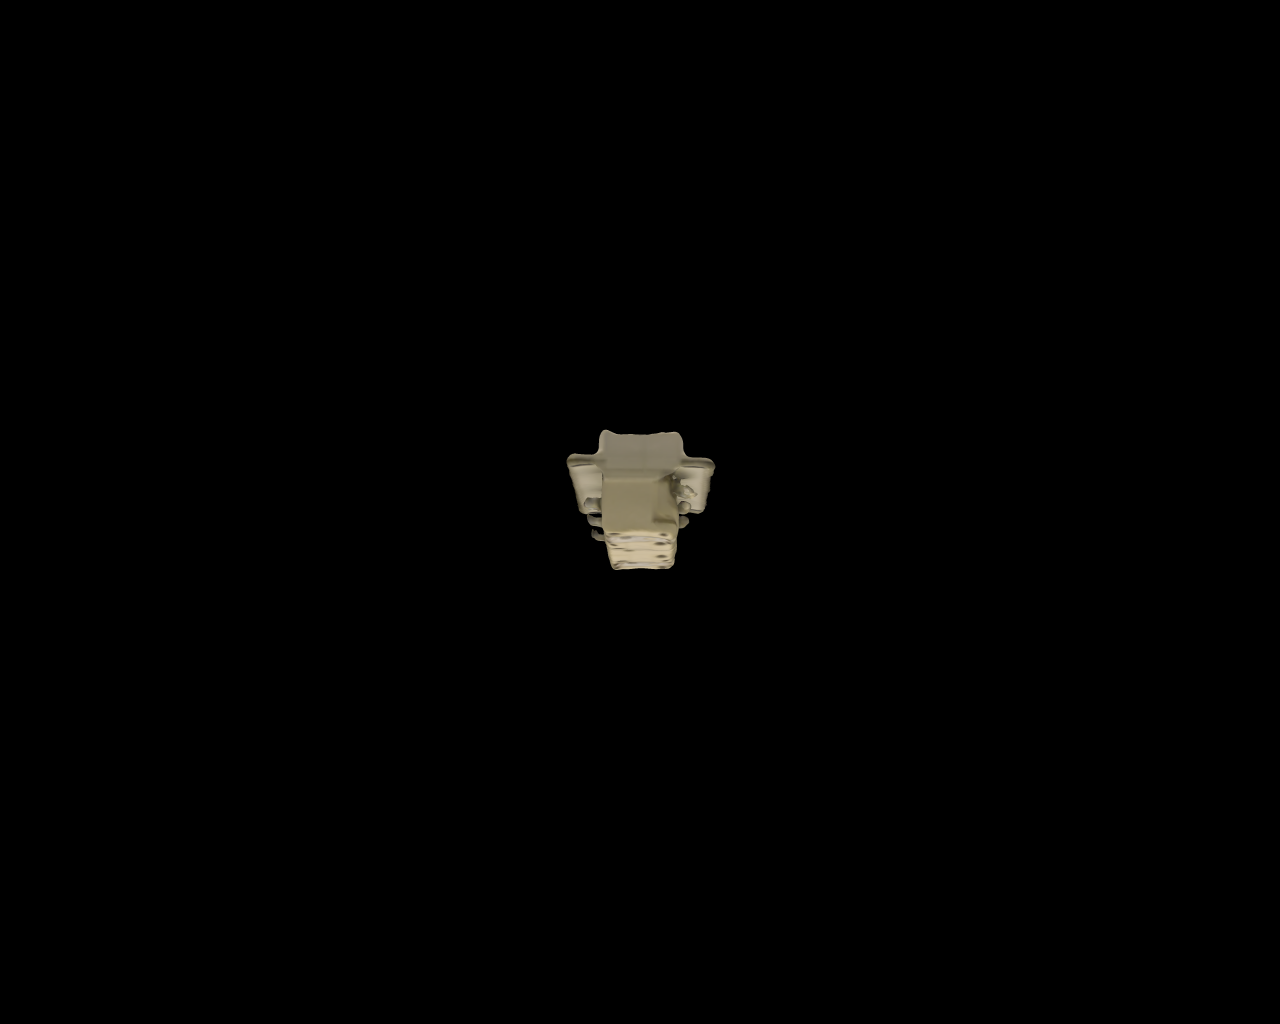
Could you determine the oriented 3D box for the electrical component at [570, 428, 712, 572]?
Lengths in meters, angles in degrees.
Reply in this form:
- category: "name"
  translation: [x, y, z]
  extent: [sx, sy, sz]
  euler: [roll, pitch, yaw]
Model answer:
- category: "electrical component"
  translation: [0.001, -0.003, 0.650]
  extent: [0.079, 0.063, 0.121]
  euler: [0, -13, 0]
